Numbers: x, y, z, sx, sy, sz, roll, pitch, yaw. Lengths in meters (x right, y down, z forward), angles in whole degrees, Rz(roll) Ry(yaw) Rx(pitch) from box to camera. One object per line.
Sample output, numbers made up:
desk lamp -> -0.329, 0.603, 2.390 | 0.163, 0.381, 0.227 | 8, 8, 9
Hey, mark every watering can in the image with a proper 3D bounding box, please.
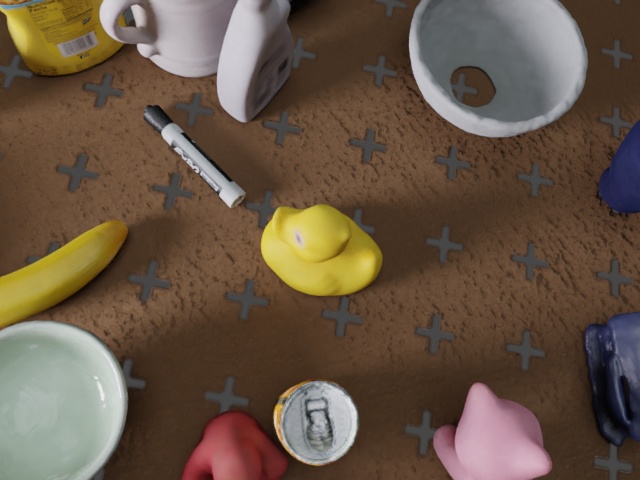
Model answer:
watering can -> -0.109, -0.234, 0.465 | 0.101, 0.194, 0.173 | 21, 72, -1

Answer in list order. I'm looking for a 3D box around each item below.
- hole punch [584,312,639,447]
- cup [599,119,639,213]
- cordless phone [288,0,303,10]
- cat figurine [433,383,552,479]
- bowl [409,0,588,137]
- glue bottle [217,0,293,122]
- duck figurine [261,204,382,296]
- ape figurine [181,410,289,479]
hole punch -> 0.285, 0.113, 0.470 | 0.101, 0.091, 0.108 | -1, 74, -8
cup -> 0.299, -0.074, 0.524 | 0.092, 0.095, 0.118 | -5, 74, -9
cordless phone -> -0.044, -0.311, 0.501 | 0.094, 0.185, 0.147 | -37, 81, -16
cat figurine -> 0.127, 0.172, 0.417 | 0.067, 0.117, 0.128 | 5, 73, -6
bowl -> 0.157, -0.163, 0.542 | 0.167, 0.074, 0.167 | 2, 73, -7
glue bottle -> -0.051, -0.166, 0.464 | 0.037, 0.173, 0.078 | 37, 73, 5
duck figurine -> 0.004, 0.002, 0.468 | 0.104, 0.086, 0.077 | 19, 72, -1
ape figurine -> -0.061, 0.161, 0.409 | 0.078, 0.092, 0.076 | 4, 73, -6
